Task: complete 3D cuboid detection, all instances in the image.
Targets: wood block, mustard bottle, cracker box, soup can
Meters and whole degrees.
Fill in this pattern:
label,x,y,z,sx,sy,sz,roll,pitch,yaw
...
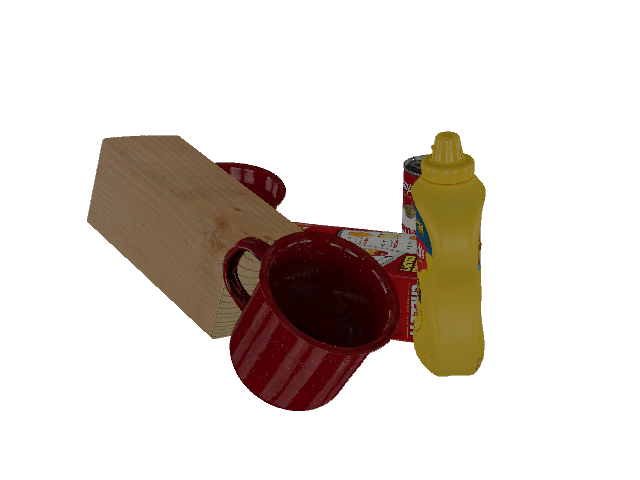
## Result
label,x,y,z,sx,sy,sz,roll,pitch,yaw
wood block,-0.113,-0.010,0.954,0.090,0.091,0.206,-7,34,-43
mustard bottle,0.102,0.006,0.852,0.058,0.192,0.096,-2,25,2
cracker box,0.038,0.040,1.064,0.214,0.072,0.164,7,16,19
soup can,0.131,-0.044,1.279,0.068,0.102,0.068,0,26,0

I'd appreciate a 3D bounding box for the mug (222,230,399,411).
label,x,y,z,sx,sy,sz,roll,pitch,yaw
mug,-0.017,0.047,0.677,0.093,0.117,0.082,-41,-13,-45

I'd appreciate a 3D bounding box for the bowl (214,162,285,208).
label,x,y,z,sx,sy,sz,roll,pitch,yaw
bowl,-0.124,-0.039,1.329,0.162,0.055,0.162,0,30,0
